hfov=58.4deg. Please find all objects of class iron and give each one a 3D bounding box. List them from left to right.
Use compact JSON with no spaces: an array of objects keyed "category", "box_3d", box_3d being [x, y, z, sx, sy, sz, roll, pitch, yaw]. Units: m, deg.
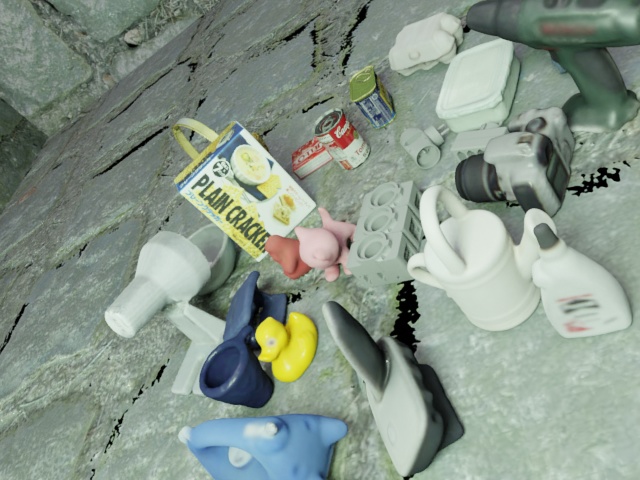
[{"category":"iron","box_3d":[-0.099,0.262,0.720,0.257,0.142,0.119,-15,44,36]}]

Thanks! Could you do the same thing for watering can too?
[{"category":"watering can","box_3d":[0.176,0.010,0.652,0.172,0.195,0.101,-32,36,18]}]

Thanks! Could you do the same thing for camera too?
[{"category":"camera","box_3d":[0.256,-0.108,0.776,0.136,0.101,0.143,-3,52,44]}]

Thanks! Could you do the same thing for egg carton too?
[{"category":"egg carton","box_3d":[0.210,-0.390,1.147,0.149,0.070,0.107,-5,50,43]}]

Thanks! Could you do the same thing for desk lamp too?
[{"category":"desk lamp","box_3d":[-0.237,0.121,0.947,0.117,0.214,0.203,-12,46,38]}]

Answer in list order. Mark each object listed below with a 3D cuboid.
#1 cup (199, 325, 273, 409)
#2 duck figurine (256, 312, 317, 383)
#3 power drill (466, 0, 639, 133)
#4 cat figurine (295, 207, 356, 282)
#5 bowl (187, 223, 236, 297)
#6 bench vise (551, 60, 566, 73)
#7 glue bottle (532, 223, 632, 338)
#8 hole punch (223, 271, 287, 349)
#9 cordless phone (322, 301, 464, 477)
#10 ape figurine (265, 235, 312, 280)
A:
[{"category":"cup","box_3d":[-0.109,0.194,0.843,0.091,0.095,0.118,0,54,46]},{"category":"duck figurine","box_3d":[-0.056,0.146,0.847,0.077,0.086,0.104,-8,48,41]},{"category":"power drill","box_3d":[0.322,-0.237,0.747,0.228,0.209,0.076,11,62,50]},{"category":"cat figurine","box_3d":[0.008,0.003,0.901,0.067,0.118,0.128,-21,41,31]},{"category":"bowl","box_3d":[-0.222,0.051,1.129,0.167,0.075,0.167,-27,38,24]},{"category":"bench vise","box_3d":[0.341,-0.378,0.865,0.121,0.220,0.207,-42,34,5]},{"category":"glue bottle","box_3d":[0.247,0.038,0.568,0.078,0.174,0.037,-21,41,30]},{"category":"hole punch","box_3d":[-0.119,0.121,0.935,0.101,0.091,0.108,-24,39,28]},{"category":"cordless phone","box_3d":[0.063,0.156,0.624,0.094,0.186,0.147,-39,35,8]},{"category":"ape figurine","box_3d":[-0.058,0.024,0.972,0.076,0.092,0.077,-30,37,20]}]
